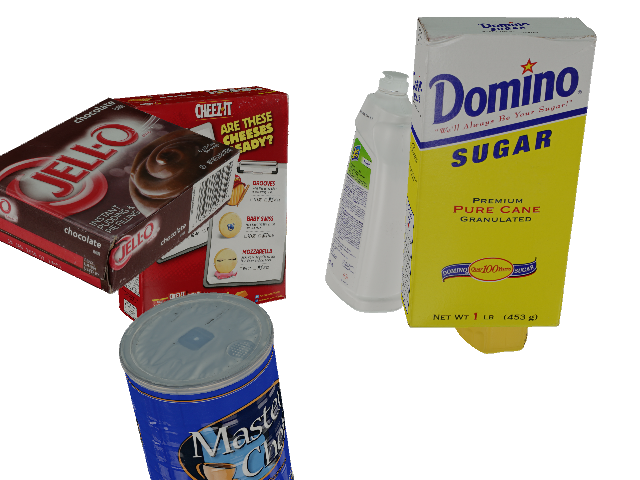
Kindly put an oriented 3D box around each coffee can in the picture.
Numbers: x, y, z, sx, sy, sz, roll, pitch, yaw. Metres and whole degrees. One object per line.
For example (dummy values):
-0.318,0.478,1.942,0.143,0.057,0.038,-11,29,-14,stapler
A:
-0.076,0.122,0.739,0.103,0.140,0.103,-4,32,3,coffee can

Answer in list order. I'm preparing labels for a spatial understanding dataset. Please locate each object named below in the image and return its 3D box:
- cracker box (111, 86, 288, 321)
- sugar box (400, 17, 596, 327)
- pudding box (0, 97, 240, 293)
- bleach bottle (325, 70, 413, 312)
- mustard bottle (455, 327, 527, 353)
-0.117,-0.037,1.044,0.163,0.214,0.072,-10,20,-33,cracker box
0.097,-0.036,0.607,0.093,0.176,0.048,-1,27,-3,sugar box
-0.109,-0.027,0.551,0.090,0.039,0.113,24,34,19,pudding box
0.064,-0.055,1.155,0.068,0.251,0.103,-1,22,-27,bleach bottle
0.133,-0.015,0.828,0.058,0.192,0.096,-4,27,-5,mustard bottle
